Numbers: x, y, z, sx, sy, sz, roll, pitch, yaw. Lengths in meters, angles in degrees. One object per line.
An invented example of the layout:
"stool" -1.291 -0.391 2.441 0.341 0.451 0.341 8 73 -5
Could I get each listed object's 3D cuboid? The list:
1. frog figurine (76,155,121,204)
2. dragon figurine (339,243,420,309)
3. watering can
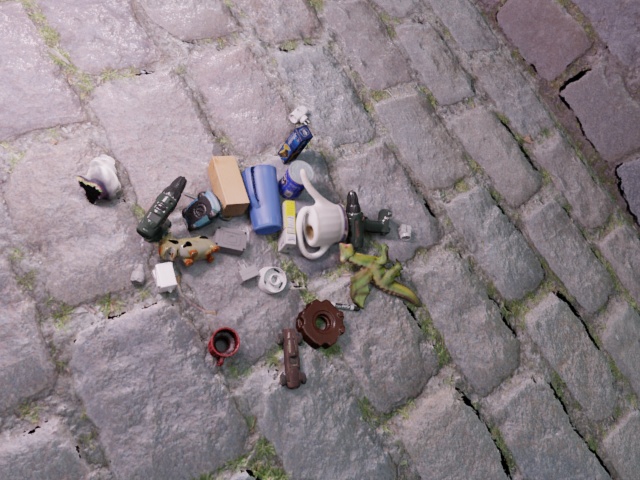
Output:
"frog figurine" -0.715 -0.213 1.717 0.135 0.122 0.163 57 40 -33
"dragon figurine" 0.213 0.163 1.992 0.245 0.122 0.407 -37 101 -15
"watering can" 0.006 -0.098 1.949 0.225 0.104 0.345 -7 102 -37
